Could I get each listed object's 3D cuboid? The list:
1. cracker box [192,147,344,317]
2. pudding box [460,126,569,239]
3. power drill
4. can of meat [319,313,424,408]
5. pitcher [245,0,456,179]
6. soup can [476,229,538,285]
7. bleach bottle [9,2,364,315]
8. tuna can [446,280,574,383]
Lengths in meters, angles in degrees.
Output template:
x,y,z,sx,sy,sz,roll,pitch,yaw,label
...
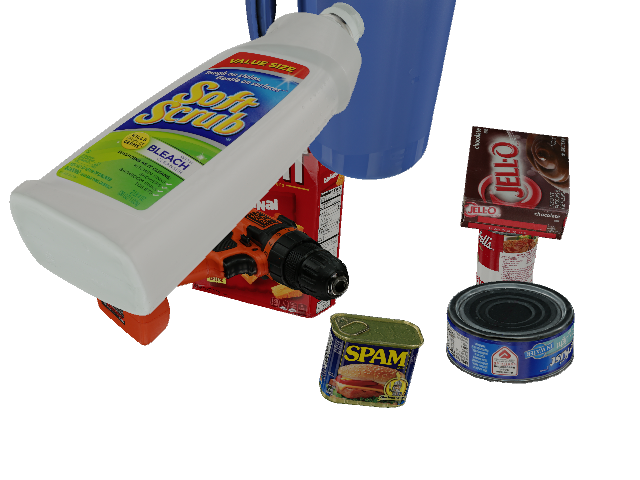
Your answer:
x,y,z,sx,sy,sz,roll,pitch,yaw,label
-0.062,-0.033,1.218,0.164,0.214,0.072,13,22,26,cracker box
0.174,-0.053,0.957,0.090,0.039,0.113,8,40,6,pudding box
-0.091,0.030,0.940,0.187,0.057,0.185,-18,27,-31,power drill
0.053,0.133,1.168,0.102,0.084,0.057,7,23,-10,can of meat
0.032,-0.165,0.846,0.149,0.243,0.145,15,48,12,pitcher
0.213,0.019,1.216,0.068,0.102,0.068,-1,30,1,soup can
-0.061,-0.069,0.643,0.103,0.068,0.250,24,55,26,bleach bottle
0.127,0.060,0.717,0.086,0.034,0.086,-3,24,1,tuna can
